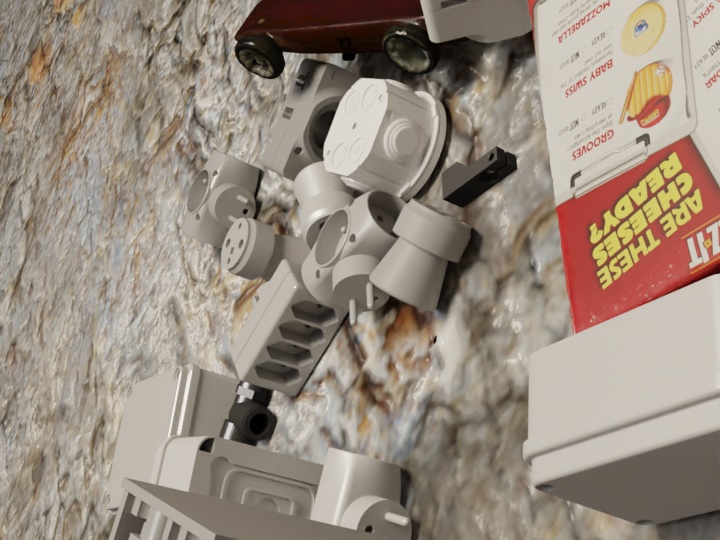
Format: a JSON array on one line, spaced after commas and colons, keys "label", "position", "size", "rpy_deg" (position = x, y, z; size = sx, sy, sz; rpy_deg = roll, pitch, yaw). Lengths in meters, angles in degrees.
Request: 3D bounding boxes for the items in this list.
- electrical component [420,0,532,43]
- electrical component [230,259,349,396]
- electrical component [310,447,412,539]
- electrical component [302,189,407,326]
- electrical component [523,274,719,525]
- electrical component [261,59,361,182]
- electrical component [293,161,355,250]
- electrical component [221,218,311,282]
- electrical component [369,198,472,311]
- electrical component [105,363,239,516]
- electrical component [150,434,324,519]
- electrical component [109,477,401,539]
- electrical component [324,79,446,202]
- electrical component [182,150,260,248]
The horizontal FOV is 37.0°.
[{"label": "electrical component", "position": [0.073, -0.212, 0.661], "size": [0.089, 0.061, 0.150], "rpy_deg": [-13, 50, 5]}, {"label": "electrical component", "position": [-0.055, 0.031, 0.768], "size": [0.083, 0.047, 0.075], "rpy_deg": [-58, 31, 19]}, {"label": "electrical component", "position": [0.003, 0.145, 0.605], "size": [0.079, 0.044, 0.077], "rpy_deg": [-3, 70, 58]}, {"label": "electrical component", "position": [0.000, 0.000, 0.696], "size": [0.077, 0.044, 0.079], "rpy_deg": [-45, 33, 36]}, {"label": "electrical component", "position": [0.127, 0.056, 0.422], "size": [0.113, 0.078, 0.057], "rpy_deg": [-32, 44, 47]}, {"label": "electrical component", "position": [-0.028, -0.106, 0.806], "size": [0.056, 0.050, 0.089], "rpy_deg": [31, 99, 60]}, {"label": "electrical component", "position": [-0.022, -0.043, 0.762], "size": [0.045, 0.045, 0.055], "rpy_deg": [-49, 35, 31]}, {"label": "electrical component", "position": [-0.071, -0.011, 0.812], "size": [0.045, 0.055, 0.045], "rpy_deg": [-36, 43, 44]}, {"label": "electrical component", "position": [0.037, -0.009, 0.644], "size": [0.055, 0.045, 0.045], "rpy_deg": [-64, 30, 8]}, {"label": "electrical component", "position": [-0.146, 0.138, 0.843], "size": [0.109, 0.056, 0.108], "rpy_deg": [-23, 53, 52]}, {"label": "electrical component", "position": [-0.072, 0.149, 0.657], "size": [0.057, 0.113, 0.078], "rpy_deg": [-15, 60, 52]}, {"label": "electrical component", "position": [-0.013, 0.152, 0.483], "size": [0.105, 0.186, 0.060], "rpy_deg": [4, 76, 59]}, {"label": "electrical component", "position": [0.017, -0.087, 0.719], "size": [0.080, 0.051, 0.080], "rpy_deg": [-36, 43, 44]}, {"label": "electrical component", "position": [-0.114, -0.057, 0.923], "size": [0.079, 0.044, 0.077], "rpy_deg": [29, 97, 60]}]
